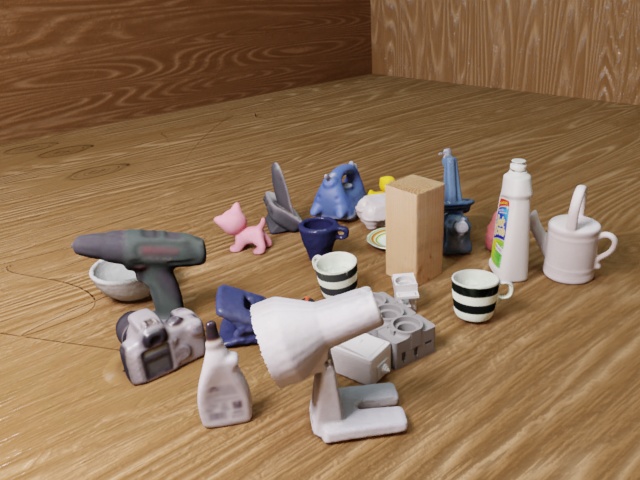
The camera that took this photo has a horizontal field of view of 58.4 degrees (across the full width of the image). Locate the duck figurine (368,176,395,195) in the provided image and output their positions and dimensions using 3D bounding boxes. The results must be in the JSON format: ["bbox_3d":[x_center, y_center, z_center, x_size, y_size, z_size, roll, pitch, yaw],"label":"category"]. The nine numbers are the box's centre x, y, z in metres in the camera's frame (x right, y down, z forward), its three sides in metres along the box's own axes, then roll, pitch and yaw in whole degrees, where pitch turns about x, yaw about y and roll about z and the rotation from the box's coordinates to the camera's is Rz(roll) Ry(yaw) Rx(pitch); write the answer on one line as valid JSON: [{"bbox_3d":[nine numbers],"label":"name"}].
[{"bbox_3d":[0.184,-0.137,1.604,0.104,0.086,0.078,5,26,18],"label":"duck figurine"}]

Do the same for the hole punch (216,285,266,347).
[{"bbox_3d":[-0.139,0.133,1.053,0.101,0.091,0.108,-6,25,-4],"label":"hole punch"}]

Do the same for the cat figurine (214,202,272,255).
[{"bbox_3d":[-0.187,-0.032,1.388,0.127,0.118,0.067,3,25,15],"label":"cat figurine"}]

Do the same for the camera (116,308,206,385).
[{"bbox_3d":[-0.291,0.161,1.002,0.143,0.101,0.136,-21,30,-33],"label":"camera"}]

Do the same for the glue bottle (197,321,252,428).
[{"bbox_3d":[-0.144,0.191,0.826,0.078,0.173,0.037,-7,25,-6],"label":"glue bottle"}]

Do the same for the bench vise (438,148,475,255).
[{"bbox_3d":[0.315,-0.090,1.319,0.122,0.220,0.207,-12,26,-16],"label":"bench vise"}]

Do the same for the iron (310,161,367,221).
[{"bbox_3d":[0.067,-0.148,1.577,0.118,0.141,0.259,8,27,24],"label":"iron"}]

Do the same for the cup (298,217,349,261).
[{"bbox_3d":[0.012,0.005,1.307,0.117,0.095,0.092,5,26,19],"label":"cup"}]

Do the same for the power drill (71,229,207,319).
[{"bbox_3d":[-0.322,0.073,1.068,0.230,0.209,0.075,-10,25,-12],"label":"power drill"}]

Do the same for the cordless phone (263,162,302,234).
[{"bbox_3d":[-0.103,-0.122,1.492,0.094,0.185,0.147,-11,25,-14],"label":"cordless phone"}]

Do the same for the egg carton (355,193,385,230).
[{"bbox_3d":[0.173,-0.078,1.495,0.150,0.069,0.107,-10,25,-13],"label":"egg carton"}]

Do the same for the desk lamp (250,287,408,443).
[{"bbox_3d":[0.013,0.168,0.805,0.203,0.214,0.117,-6,25,-5],"label":"desk lamp"}]

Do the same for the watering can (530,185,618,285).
[{"bbox_3d":[0.506,-0.017,1.163,0.172,0.194,0.101,2,25,13],"label":"watering can"}]

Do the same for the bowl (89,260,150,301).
[{"bbox_3d":[-0.397,0.083,1.220,0.167,0.075,0.167,-3,25,2],"label":"bowl"}]

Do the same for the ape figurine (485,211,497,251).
[{"bbox_3d":[0.414,-0.024,1.313,0.076,0.092,0.077,-14,26,-21],"label":"ape figurine"}]
